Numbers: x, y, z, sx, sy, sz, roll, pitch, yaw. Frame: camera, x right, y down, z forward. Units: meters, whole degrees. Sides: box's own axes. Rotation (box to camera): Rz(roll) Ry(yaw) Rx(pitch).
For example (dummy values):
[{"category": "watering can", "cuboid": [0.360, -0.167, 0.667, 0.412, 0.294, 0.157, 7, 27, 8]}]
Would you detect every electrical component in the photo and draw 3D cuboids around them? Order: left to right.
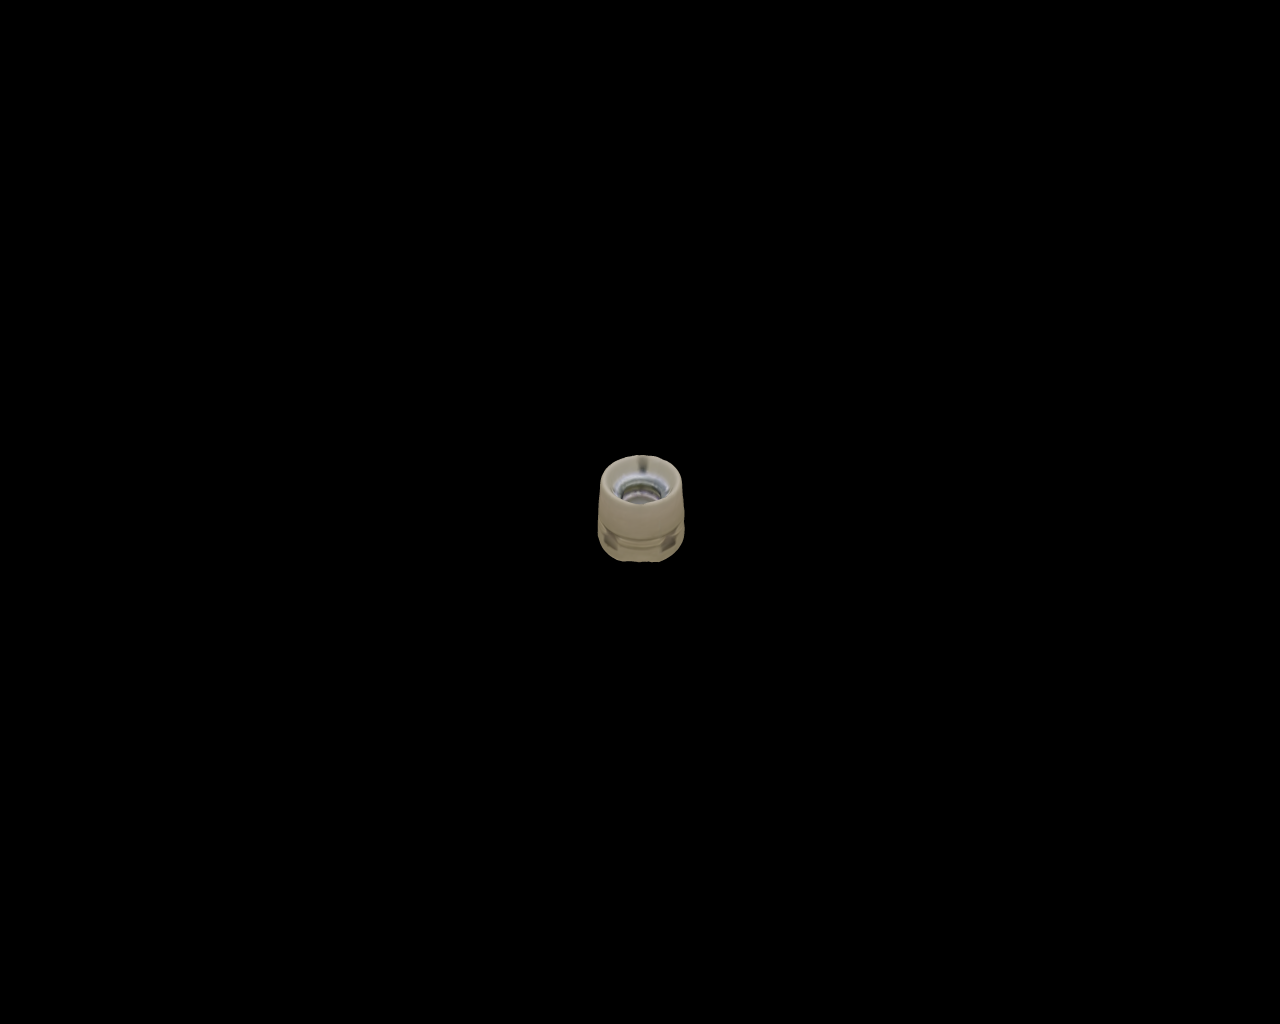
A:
[{"category": "electrical component", "cuboid": [0.001, -0.003, 0.650, 0.055, 0.047, 0.055, 0, 42, 0]}]
